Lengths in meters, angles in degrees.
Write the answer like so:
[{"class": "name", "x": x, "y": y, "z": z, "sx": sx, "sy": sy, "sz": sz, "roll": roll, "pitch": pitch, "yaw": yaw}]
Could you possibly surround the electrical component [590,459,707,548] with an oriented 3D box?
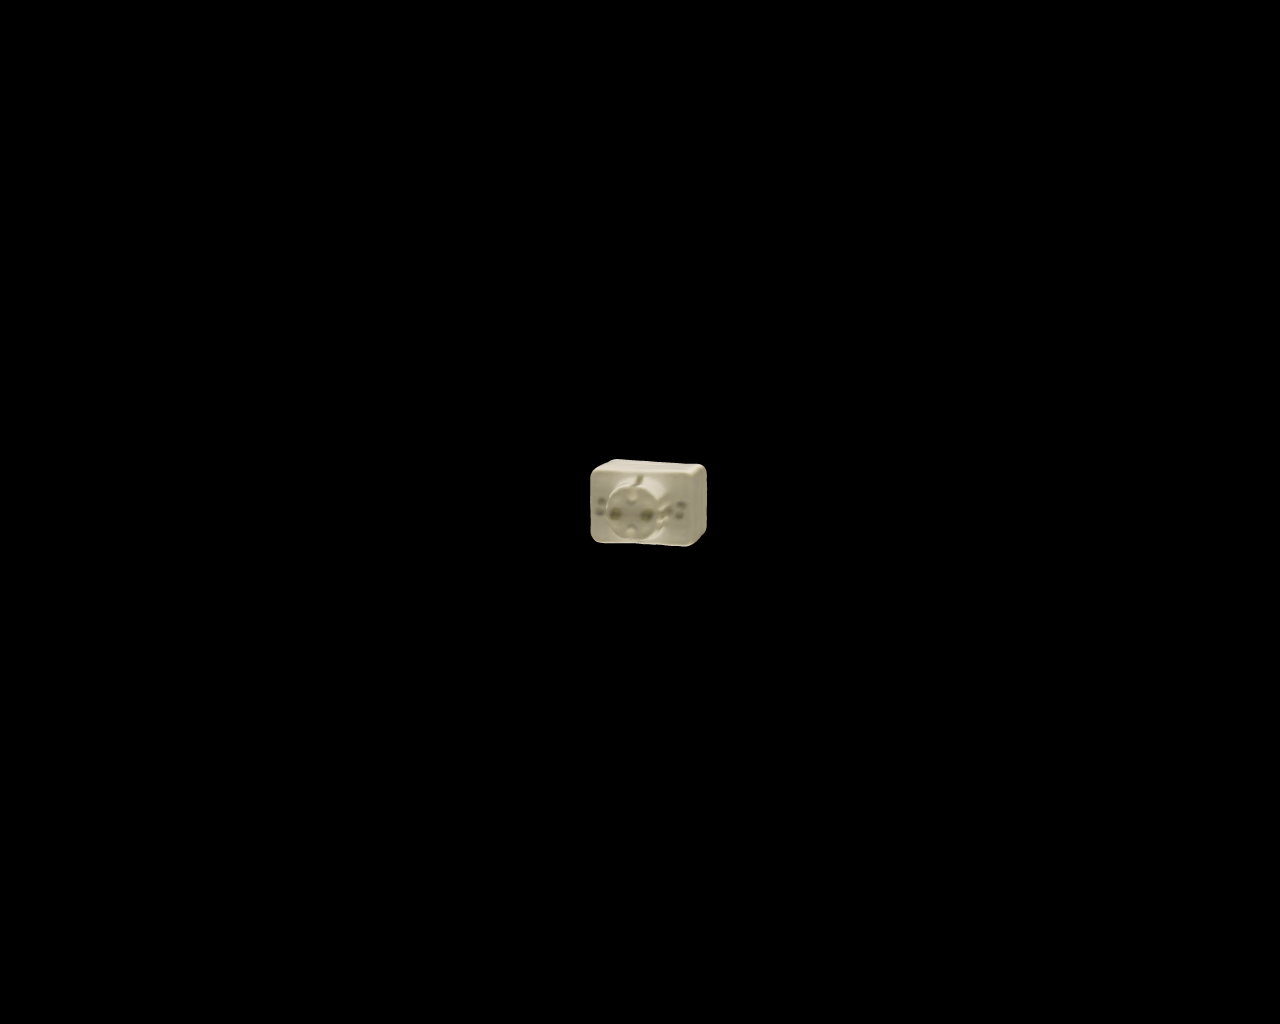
[{"class": "electrical component", "x": 0.001, "y": -0.003, "z": 0.650, "sx": 0.066, "sy": 0.047, "sz": 0.077, "roll": 3, "pitch": 12, "yaw": 16}]
